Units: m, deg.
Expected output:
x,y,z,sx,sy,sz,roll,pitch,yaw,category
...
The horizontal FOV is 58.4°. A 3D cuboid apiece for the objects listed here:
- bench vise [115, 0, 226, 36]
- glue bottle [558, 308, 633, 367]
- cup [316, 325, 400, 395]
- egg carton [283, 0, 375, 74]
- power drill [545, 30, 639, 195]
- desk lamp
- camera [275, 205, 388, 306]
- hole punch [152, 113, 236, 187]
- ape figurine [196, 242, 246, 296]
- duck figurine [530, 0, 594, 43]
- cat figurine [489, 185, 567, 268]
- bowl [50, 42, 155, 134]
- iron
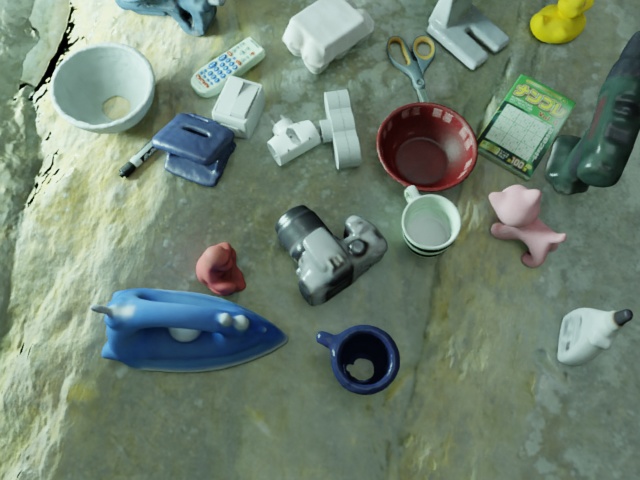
x,y,z,sx,sy,sz,roll,pitch,yaw,category
-0.261,-0.455,0.949,0.207,0.220,0.121,0,70,-1,bench vise
0.372,0.121,0.770,0.037,0.173,0.078,16,70,6,glue bottle
0.047,0.165,0.790,0.117,0.095,0.092,25,71,8,cup
0.015,-0.364,0.999,0.150,0.069,0.107,-40,75,-14,egg carton
0.419,-0.166,0.858,0.075,0.208,0.230,20,71,7,power drill
0.245,-0.434,0.952,0.118,0.213,0.203,-40,75,-14,desk lamp
0.008,0.003,0.847,0.143,0.101,0.136,-35,74,-13,camera
-0.198,-0.155,0.907,0.108,0.091,0.101,20,71,7,hole punch
-0.147,0.037,0.837,0.076,0.092,0.078,12,70,4,ape figurine
0.431,-0.403,1.011,0.104,0.086,0.077,-14,70,-6,duck figurine
0.309,-0.031,0.855,0.127,0.118,0.067,41,74,13,cat figurine
-0.347,-0.237,0.944,0.167,0.075,0.167,0,70,-1,bowl
-0.175,0.114,0.781,0.258,0.141,0.118,2,70,0,iron
